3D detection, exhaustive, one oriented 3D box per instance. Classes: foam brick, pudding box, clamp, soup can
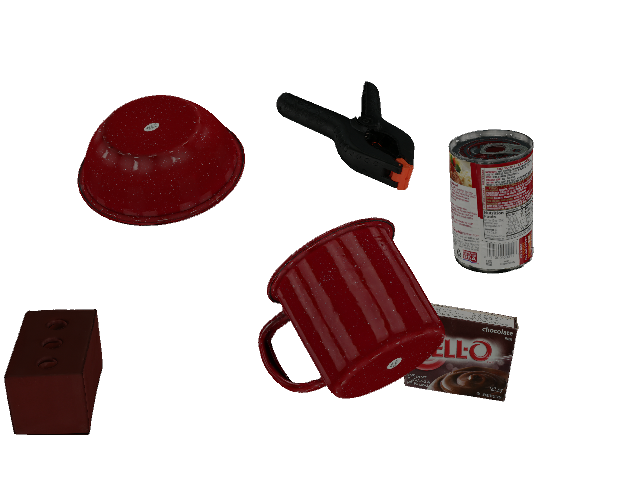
[{"bbox_3d":[-0.183,0.091,0.740,0.053,0.051,0.078,-1,31,-4],"label":"foam brick"},{"bbox_3d":[0.152,0.120,1.161,0.113,0.090,0.039,8,23,5],"label":"pudding box"},{"bbox_3d":[0.032,-0.109,1.082,0.120,0.039,0.171,-11,40,-18],"label":"clamp"},{"bbox_3d":[0.142,-0.032,0.880,0.068,0.102,0.068,-5,25,2],"label":"soup can"}]

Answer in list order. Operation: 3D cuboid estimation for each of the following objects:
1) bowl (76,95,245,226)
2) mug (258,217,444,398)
[{"bbox_3d":[-0.154,-0.087,1.002,0.162,0.162,0.055,-3,-45,3],"label":"bowl"},{"bbox_3d":[0.015,0.052,0.671,0.117,0.081,0.093,-32,-23,6],"label":"mug"}]
